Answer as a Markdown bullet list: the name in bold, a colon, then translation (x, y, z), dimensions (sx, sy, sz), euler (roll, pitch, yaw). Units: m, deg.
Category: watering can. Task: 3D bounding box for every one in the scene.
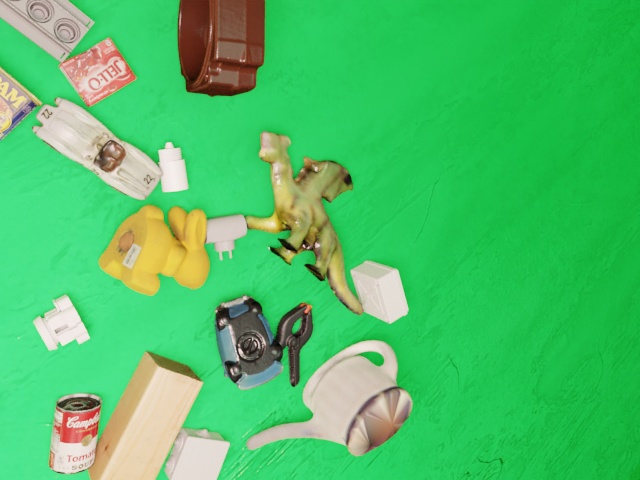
- **watering can**: translation (0.032, 0.338, 1.013), dimensions (0.351, 0.226, 0.102), euler (-39, 122, -17)

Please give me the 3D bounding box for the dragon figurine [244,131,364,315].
- **dragon figurine**: translation (0.003, -0.052, 1.025), dimensions (0.404, 0.122, 0.247), euler (44, 64, -30)
